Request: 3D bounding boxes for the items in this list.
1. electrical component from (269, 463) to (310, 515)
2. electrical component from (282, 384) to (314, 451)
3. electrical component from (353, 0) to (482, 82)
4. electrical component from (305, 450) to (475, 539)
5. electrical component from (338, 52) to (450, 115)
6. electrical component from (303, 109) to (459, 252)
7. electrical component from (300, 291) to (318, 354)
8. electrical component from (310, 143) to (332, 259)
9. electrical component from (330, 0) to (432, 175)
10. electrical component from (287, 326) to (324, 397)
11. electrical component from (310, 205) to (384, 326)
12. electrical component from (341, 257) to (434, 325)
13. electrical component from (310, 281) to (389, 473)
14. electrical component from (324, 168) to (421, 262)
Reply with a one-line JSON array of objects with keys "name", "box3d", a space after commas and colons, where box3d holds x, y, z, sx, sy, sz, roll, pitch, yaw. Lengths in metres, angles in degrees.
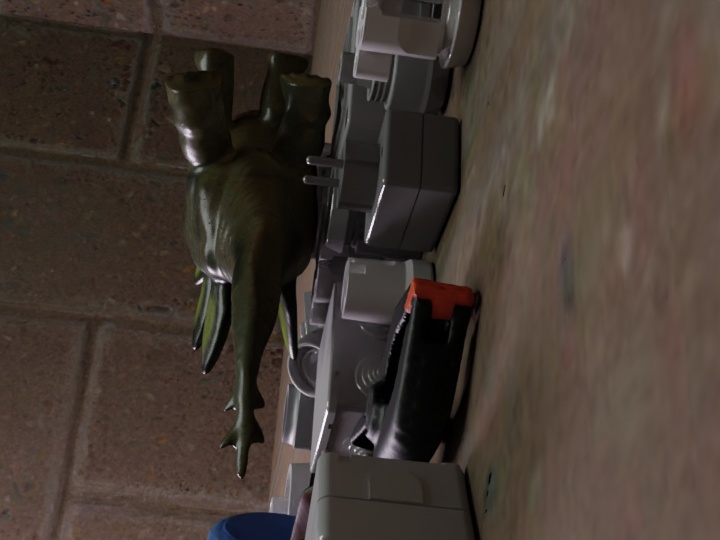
[{"name": "electrical component", "box3d": [-0.046, 0.213, 0.900, 0.108, 0.060, 0.108, -173, 90, -85]}, {"name": "electrical component", "box3d": [-0.039, 0.130, 0.955, 0.089, 0.056, 0.050, -178, 95, -85]}, {"name": "electrical component", "box3d": [0.030, -0.136, 0.558, 0.058, 0.057, 0.078, -105, 23, -76]}, {"name": "electrical component", "box3d": [0.007, 0.132, 0.441, 0.061, 0.062, 0.096, -93, 11, -63]}, {"name": "electrical component", "box3d": [0.019, -0.113, 0.619, 0.043, 0.062, 0.043, -173, 90, -84]}, {"name": "electrical component", "box3d": [0.008, -0.049, 0.573, 0.065, 0.077, 0.047, 107, 169, -61]}, {"name": "electrical component", "box3d": [-0.016, 0.059, 0.896, 0.099, 0.064, 0.099, 174, 90, -89]}, {"name": "electrical component", "box3d": [-0.007, -0.044, 0.809, 0.061, 0.062, 0.096, -104, 22, -75]}, {"name": "electrical component", "box3d": [0.014, -0.113, 0.704, 0.108, 0.056, 0.108, 111, 165, -67]}, {"name": "electrical component", "box3d": [-0.021, 0.065, 0.787, 0.055, 0.066, 0.048, -25, -51, -56]}, {"name": "electrical component", "box3d": [0.000, 0.000, 0.705, 0.058, 0.057, 0.078, 159, 118, -84]}, {"name": "electrical component", "box3d": [0.014, 0.012, 0.595, 0.040, 0.046, 0.040, -173, 90, -85]}, {"name": "electrical component", "box3d": [0.001, 0.068, 0.654, 0.099, 0.048, 0.099, 104, 171, -54]}, {"name": "electrical component", "box3d": [0.009, -0.037, 0.652, 0.078, 0.057, 0.058, -100, 17, -71]}]
